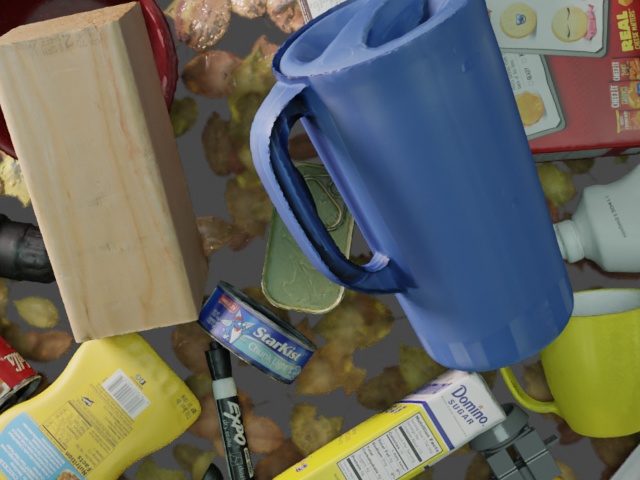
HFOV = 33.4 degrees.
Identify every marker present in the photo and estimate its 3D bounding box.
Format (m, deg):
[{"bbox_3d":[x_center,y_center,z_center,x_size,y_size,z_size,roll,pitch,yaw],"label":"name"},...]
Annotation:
[{"bbox_3d":[-0.066,0.134,0.788,0.020,0.020,0.121,-12,86,1],"label":"marker"}]

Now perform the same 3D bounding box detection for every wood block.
[{"bbox_3d":[-0.146,-0.047,0.729,0.090,0.091,0.206,-11,110,3],"label":"wood block"}]

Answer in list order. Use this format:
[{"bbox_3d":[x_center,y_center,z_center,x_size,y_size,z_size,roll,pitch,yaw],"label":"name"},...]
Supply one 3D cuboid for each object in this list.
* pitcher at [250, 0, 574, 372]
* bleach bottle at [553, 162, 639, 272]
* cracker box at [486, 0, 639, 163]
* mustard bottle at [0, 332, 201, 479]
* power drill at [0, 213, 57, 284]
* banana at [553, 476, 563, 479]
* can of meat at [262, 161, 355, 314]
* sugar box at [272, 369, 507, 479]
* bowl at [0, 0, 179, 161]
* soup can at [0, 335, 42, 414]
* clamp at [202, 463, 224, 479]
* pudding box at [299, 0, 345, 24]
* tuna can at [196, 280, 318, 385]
[{"bbox_3d":[0.068,-0.032,0.674,0.149,0.145,0.243,-17,117,19],"label":"pitcher"},{"bbox_3d":[0.283,-0.045,0.763,0.251,0.068,0.102,-20,56,7],"label":"bleach bottle"},{"bbox_3d":[0.124,-0.136,0.774,0.213,0.072,0.164,-5,85,3],"label":"cracker box"},{"bbox_3d":[-0.183,0.150,0.751,0.191,0.058,0.096,-42,92,-15],"label":"mustard bottle"},{"bbox_3d":[-0.262,-0.058,0.747,0.184,0.057,0.188,9,119,3],"label":"power drill"},{"bbox_3d":[0.172,0.271,0.765,0.069,0.037,0.198,-17,88,-24],"label":"banana"},{"bbox_3d":[-0.005,0.001,0.762,0.057,0.084,0.102,8,87,3],"label":"can of meat"},{"bbox_3d":[0.040,0.149,0.747,0.176,0.093,0.048,-34,87,-1],"label":"sugar box"},{"bbox_3d":[-0.181,-0.132,0.776,0.162,0.055,0.162,0,110,-1],"label":"bowl"},{"bbox_3d":[-0.262,0.087,0.774,0.068,0.068,0.102,-45,85,-2],"label":"soup can"},{"bbox_3d":[-0.115,0.244,0.773,0.120,0.039,0.171,-15,84,6],"label":"clamp"},{"bbox_3d":[0.043,-0.167,0.727,0.113,0.039,0.090,-17,84,0],"label":"pudding box"},{"bbox_3d":[-0.045,0.066,0.759,0.086,0.086,0.034,35,89,4],"label":"tuna can"}]
